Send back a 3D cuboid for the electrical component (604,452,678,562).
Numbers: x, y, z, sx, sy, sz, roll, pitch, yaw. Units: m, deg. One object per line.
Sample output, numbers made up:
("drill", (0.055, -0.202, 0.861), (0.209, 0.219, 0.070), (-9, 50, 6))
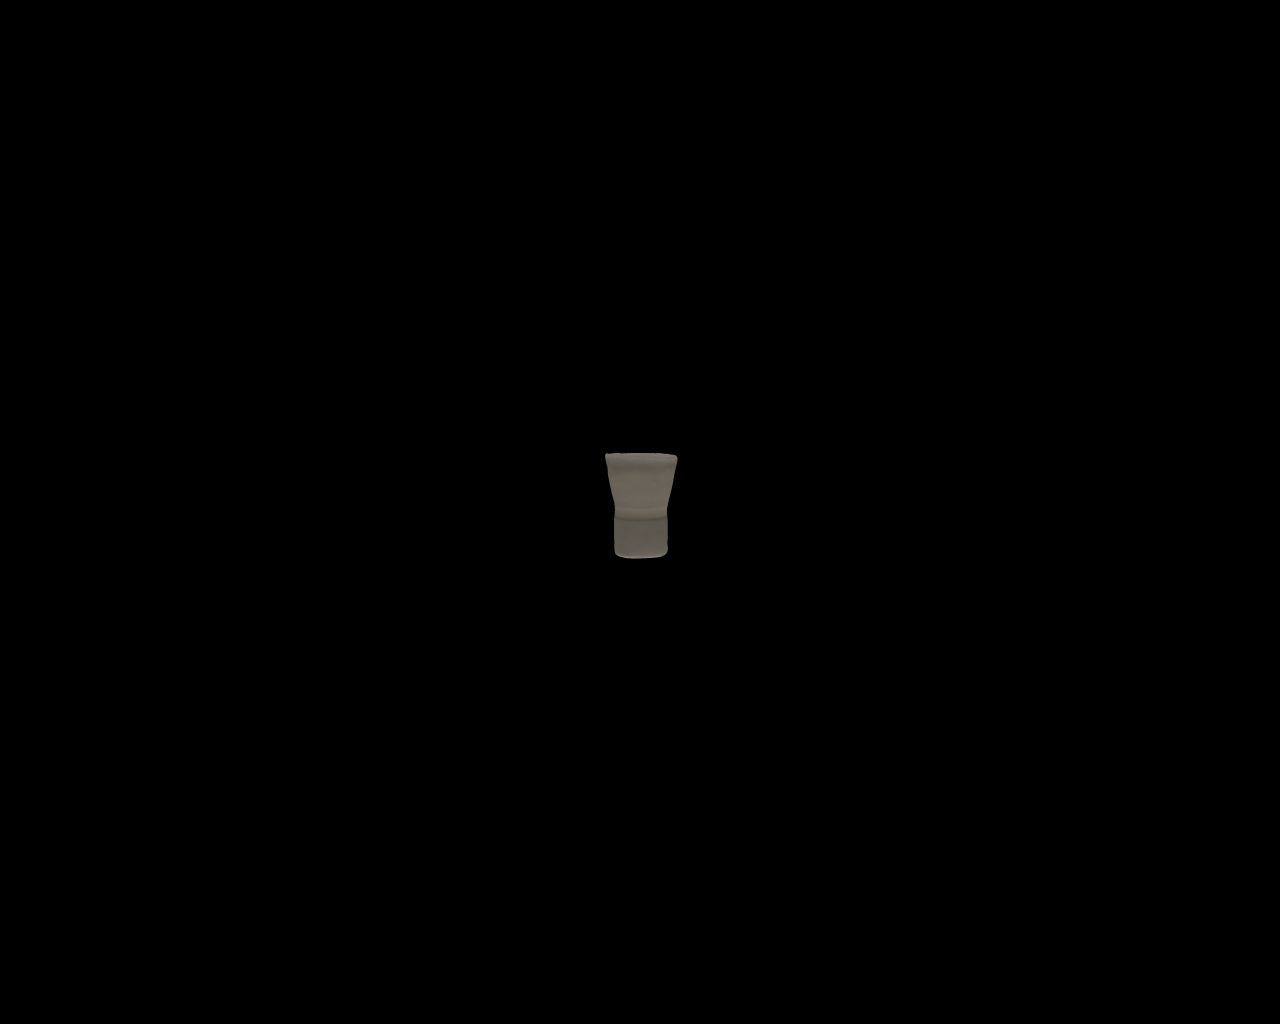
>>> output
("electrical component", (0.001, -0.003, 0.650), (0.044, 0.065, 0.044), (0, 7, 0))
